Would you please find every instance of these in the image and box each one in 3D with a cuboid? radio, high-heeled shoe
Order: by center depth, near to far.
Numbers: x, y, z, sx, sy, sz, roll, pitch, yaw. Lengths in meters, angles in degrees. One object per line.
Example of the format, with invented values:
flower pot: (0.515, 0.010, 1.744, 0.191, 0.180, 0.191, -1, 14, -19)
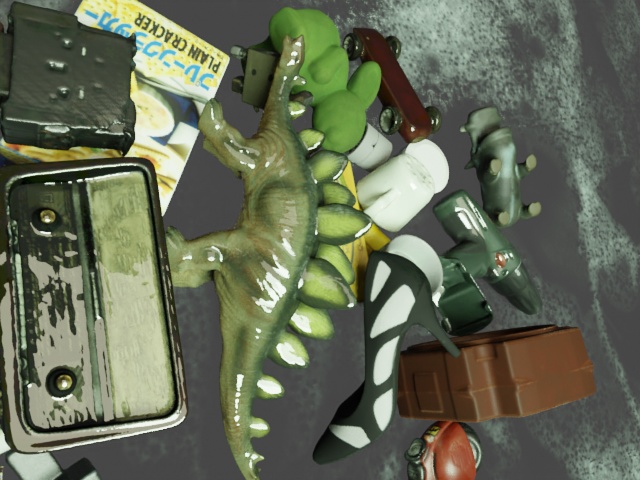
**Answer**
radio: (-0.194, 0.049, 0.444, 0.131, 0.073, 0.229, -5, 75, -28)
high-heeled shoe: (0.038, 0.133, 0.596, 0.145, 0.248, 0.086, 46, 15, 8)

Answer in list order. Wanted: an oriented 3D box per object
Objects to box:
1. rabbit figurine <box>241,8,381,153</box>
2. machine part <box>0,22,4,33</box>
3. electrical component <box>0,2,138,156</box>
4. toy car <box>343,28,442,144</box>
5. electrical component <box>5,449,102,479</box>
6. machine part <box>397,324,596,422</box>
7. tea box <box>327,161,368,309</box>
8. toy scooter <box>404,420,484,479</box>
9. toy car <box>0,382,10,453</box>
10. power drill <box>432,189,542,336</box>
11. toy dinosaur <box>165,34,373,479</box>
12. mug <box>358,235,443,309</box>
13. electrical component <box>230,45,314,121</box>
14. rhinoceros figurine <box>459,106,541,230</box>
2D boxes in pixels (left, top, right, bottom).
rabbit figurine: (0.002, -0.187, 0.684, 0.159, 0.121, 0.170, -23, 85, -49)
machine part: (-0.371, -0.157, 0.486, 0.179, 0.056, 0.179, 8, 73, -28)
electrical component: (-0.235, -0.141, 0.482, 0.134, 0.058, 0.115, 2, 75, -29)
toy car: (0.098, -0.222, 0.767, 0.089, 0.053, 0.202, -12, 65, -29)
electrical component: (-0.226, 0.230, 0.472, 0.075, 0.048, 0.119, -30, 104, -33)
machine part: (0.204, 0.158, 0.660, 0.201, 0.201, 0.087, -1, 77, -31)
tea box: (-0.001, -0.002, 0.644, 0.098, 0.068, 0.169, -10, 84, -14)
toy scooter: (0.140, 0.317, 0.661, 0.135, 0.075, 0.183, 0, 83, -29)
toy car: (-0.221, 0.119, 0.495, 0.202, 0.073, 0.056, -35, 93, -32)
power drill: (0.227, 0.048, 0.750, 0.207, 0.086, 0.232, -36, 93, -46)
toy dinosaur: (-0.057, 0.023, 0.550, 0.199, 0.105, 0.471, 13, 89, -1)
mug: (0.091, 0.062, 0.667, 0.081, 0.107, 0.109, 8, 65, -23)
electrical component: (-0.057, -0.177, 0.616, 0.045, 0.102, 0.078, -24, 127, -53)
rhinoceros figurine: (0.273, -0.110, 0.824, 0.073, 0.112, 0.190, -17, 101, -4)
